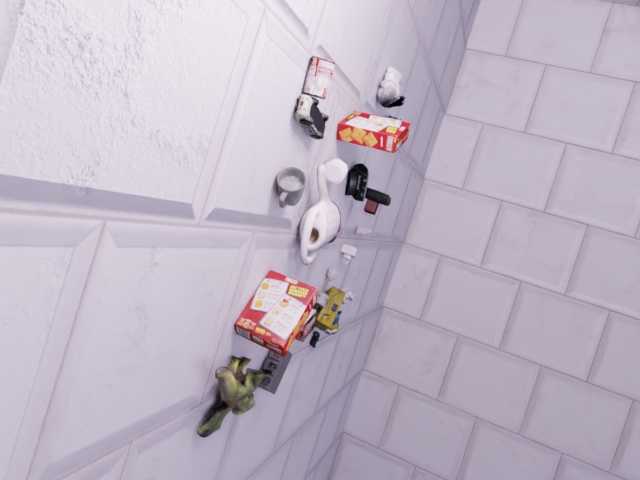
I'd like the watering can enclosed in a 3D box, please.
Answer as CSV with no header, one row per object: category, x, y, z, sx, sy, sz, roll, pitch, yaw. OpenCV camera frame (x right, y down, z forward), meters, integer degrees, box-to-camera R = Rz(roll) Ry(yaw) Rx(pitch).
watering can,0.005,-0.086,1.712,0.226,0.104,0.343,-26,132,-67

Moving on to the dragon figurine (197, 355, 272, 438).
dragon figurine,-0.263,0.456,1.464,0.244,0.123,0.406,-62,160,-4

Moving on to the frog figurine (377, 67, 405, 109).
frog figurine,0.280,-0.617,2.072,0.137,0.122,0.160,-1,73,-63
